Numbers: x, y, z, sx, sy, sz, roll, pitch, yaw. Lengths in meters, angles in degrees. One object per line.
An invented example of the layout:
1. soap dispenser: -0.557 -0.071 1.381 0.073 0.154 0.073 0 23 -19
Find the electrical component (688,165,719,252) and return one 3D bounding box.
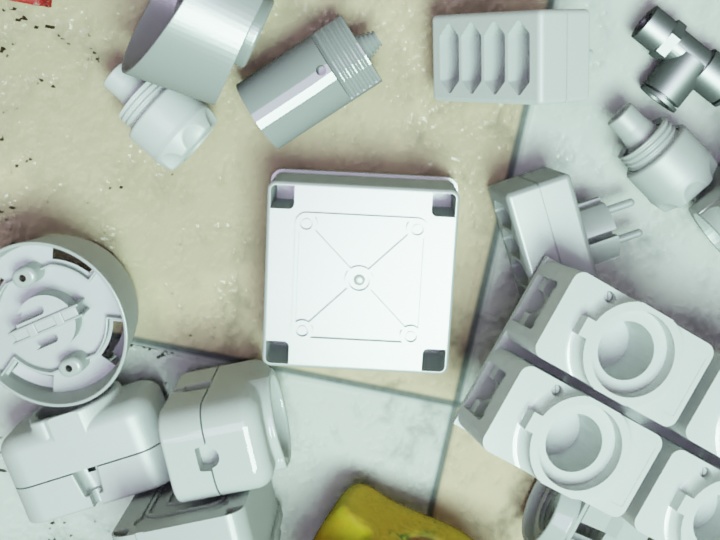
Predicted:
1. electrical component: 0.222 -0.032 0.593 0.056 0.089 0.050 -40 99 8

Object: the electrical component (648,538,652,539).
1. electrical component: 0.192 0.203 0.665 0.080 0.051 0.080 0 102 1

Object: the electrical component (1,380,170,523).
1. electrical component: -0.161 0.105 0.646 0.095 0.053 0.059 -18 101 4

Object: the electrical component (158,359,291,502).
1. electrical component: -0.075 0.090 0.620 0.059 0.095 0.053 -11 101 3

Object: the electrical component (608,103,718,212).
1. electrical component: 0.168 -0.067 0.610 0.062 0.043 0.043 44 99 -7

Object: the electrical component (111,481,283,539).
1. electrical component: -0.090 0.153 0.626 0.078 0.113 0.057 -12 99 3

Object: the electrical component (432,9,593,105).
1. electrical component: 0.095 -0.117 0.590 0.076 0.083 0.047 -11 105 -36

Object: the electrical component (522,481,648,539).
1. electrical component: 0.135 0.152 0.651 0.057 0.058 0.078 24 101 -7

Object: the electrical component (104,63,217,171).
1. electrical component: -0.116 -0.090 0.609 0.062 0.043 0.043 41 100 -6

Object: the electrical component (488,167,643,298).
1. electrical component: 0.125 -0.019 0.620 0.076 0.047 0.083 -19 102 -2

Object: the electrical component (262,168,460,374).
1. electrical component: 0.000 0.000 0.620 0.109 0.056 0.108 3 102 0

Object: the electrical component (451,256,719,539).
1. electrical component: 0.161 0.085 0.585 0.186 0.060 0.105 29 91 -13

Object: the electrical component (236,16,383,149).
1. electrical component: -0.024 -0.108 0.604 0.081 0.043 0.043 -32 100 7

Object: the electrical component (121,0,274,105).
1. electrical component: -0.083 -0.139 0.572 0.064 0.099 0.099 25 101 -11

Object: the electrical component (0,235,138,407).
1. electrical component: -0.177 0.028 0.624 0.099 0.064 0.099 0 102 1
